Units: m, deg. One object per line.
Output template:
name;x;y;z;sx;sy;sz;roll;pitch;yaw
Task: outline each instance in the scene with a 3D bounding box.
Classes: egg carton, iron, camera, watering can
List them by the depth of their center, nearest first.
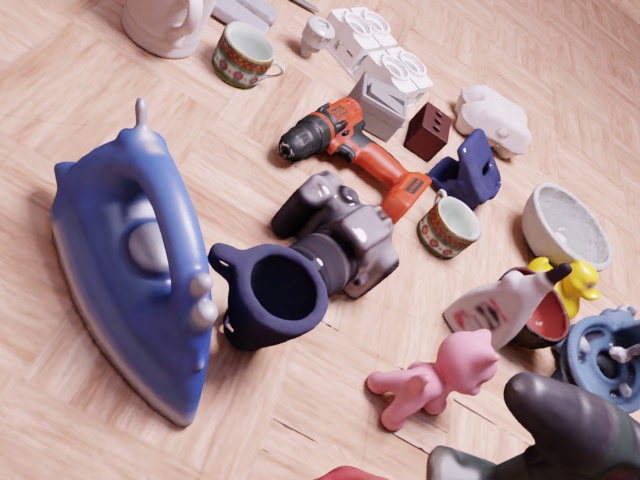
iron;-0.133;0.014;0.482;0.119;0.141;0.258;-10;64;-41
camera;0.006;0.002;0.623;0.143;0.100;0.137;50;43;8
watering can;-0.168;-0.331;0.689;0.101;0.193;0.173;-25;74;-45
egg carton;0.315;-0.215;1.044;0.151;0.069;0.107;24;46;-19

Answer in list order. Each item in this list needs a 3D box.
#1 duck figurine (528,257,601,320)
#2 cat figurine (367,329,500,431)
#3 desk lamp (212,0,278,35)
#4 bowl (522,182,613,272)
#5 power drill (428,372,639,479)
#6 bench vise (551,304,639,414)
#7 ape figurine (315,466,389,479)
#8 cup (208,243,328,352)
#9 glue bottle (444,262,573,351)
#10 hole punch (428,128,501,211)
duck figurine;0.367;0.061;0.854;0.104;0.086;0.078;48;43;6
cat figurine;0.131;0.137;0.596;0.128;0.117;0.067;-7;62;-40
desk lamp;-0.113;-0.427;0.791;0.204;0.213;0.118;29;45;-14
bowl;0.384;-0.007;0.927;0.168;0.074;0.167;20;48;-23
power drill;0.199;0.204;0.527;0.230;0.208;0.075;23;46;-20
bench vise;0.374;0.120;0.714;0.121;0.219;0.208;37;43;-6
ape figurine;0.030;0.221;0.475;0.078;0.092;0.076;46;43;3
cup;-0.064;0.057;0.533;0.118;0.094;0.092;33;44;-10
glue bottle;0.225;0.073;0.676;0.037;0.173;0.078;-24;73;-45
hole punch;0.239;-0.106;0.887;0.101;0.091;0.109;45;43;2
